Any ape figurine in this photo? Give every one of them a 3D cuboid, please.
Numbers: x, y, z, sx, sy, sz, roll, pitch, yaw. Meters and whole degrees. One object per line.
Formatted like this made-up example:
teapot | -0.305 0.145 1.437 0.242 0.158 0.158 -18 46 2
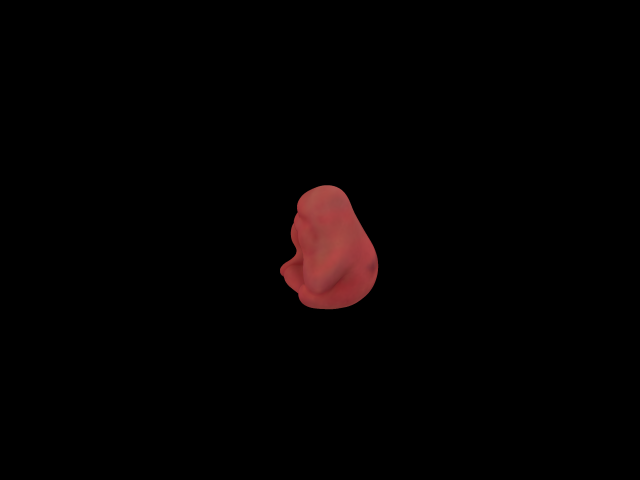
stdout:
ape figurine | 0.004 0.001 0.400 0.076 0.092 0.078 7 39 9
